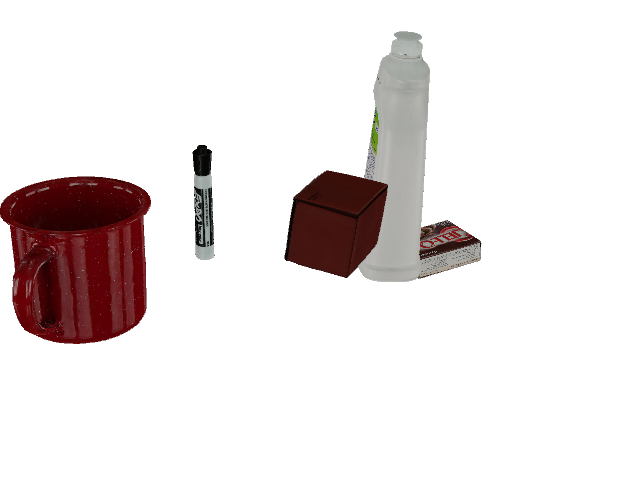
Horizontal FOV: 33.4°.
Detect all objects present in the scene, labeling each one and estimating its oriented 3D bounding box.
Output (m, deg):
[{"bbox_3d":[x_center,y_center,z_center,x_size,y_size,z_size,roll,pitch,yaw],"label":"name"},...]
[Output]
[{"bbox_3d":[0.079,-0.089,1.109,0.068,0.251,0.102,0,27,-8],"label":"bleach bottle"},{"bbox_3d":[-0.157,0.018,0.673,0.093,0.081,0.117,7,25,13],"label":"mug"},{"bbox_3d":[0.170,0.012,1.596,0.113,0.039,0.090,-17,28,-22],"label":"pudding box"},{"bbox_3d":[0.012,-0.014,0.806,0.053,0.051,0.078,15,24,16],"label":"foam brick"},{"bbox_3d":[-0.116,-0.038,1.058,0.020,0.121,0.020,1,28,-1],"label":"marker"}]
